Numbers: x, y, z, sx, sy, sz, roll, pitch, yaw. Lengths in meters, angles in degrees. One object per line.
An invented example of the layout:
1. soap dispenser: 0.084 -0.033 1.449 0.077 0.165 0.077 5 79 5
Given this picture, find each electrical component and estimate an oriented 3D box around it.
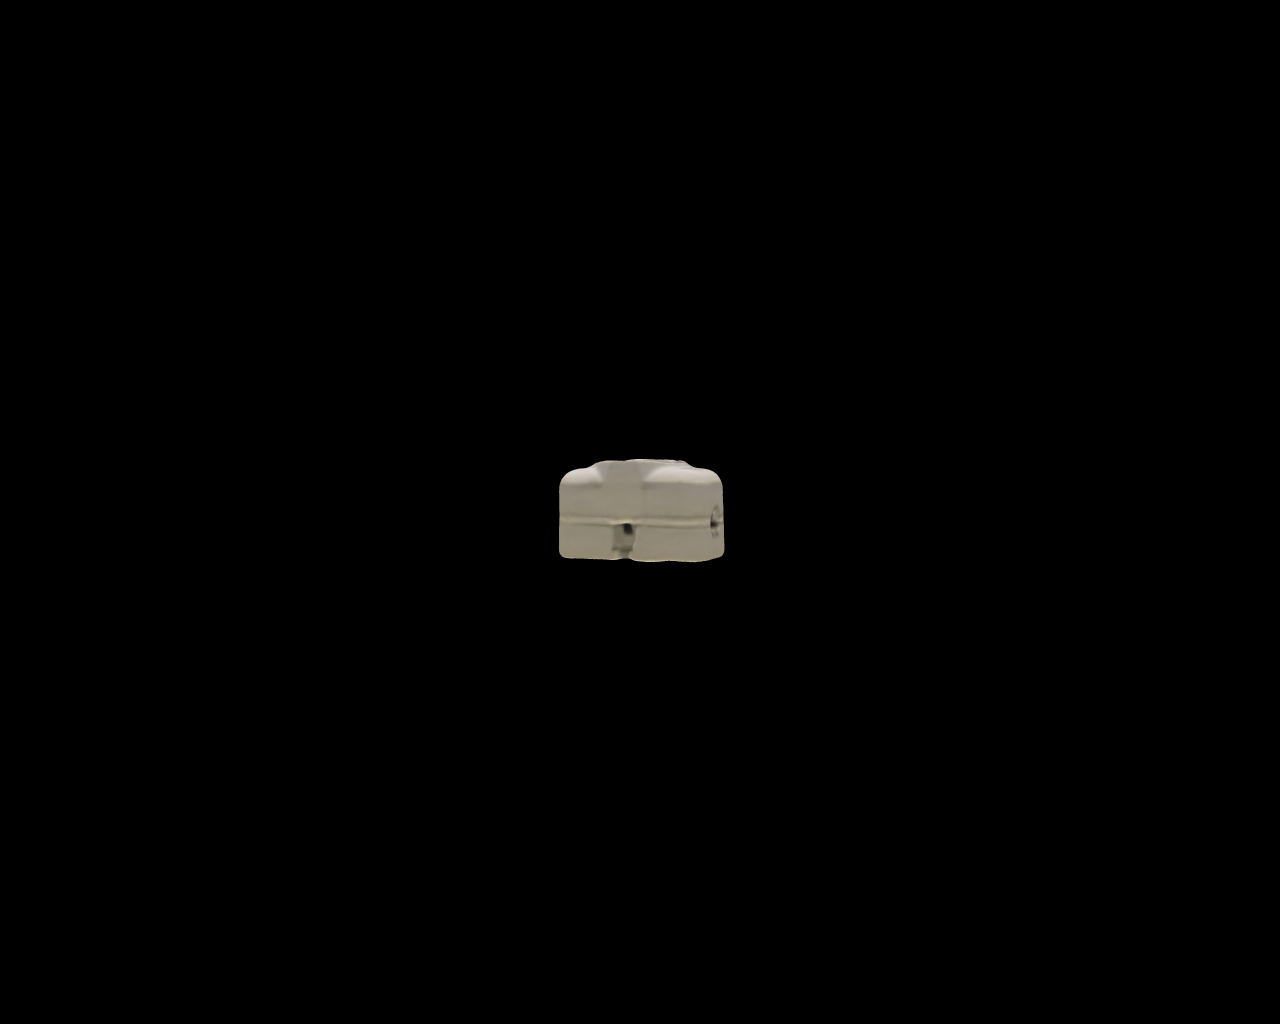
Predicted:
1. electrical component: 0.001 -0.003 0.650 0.095 0.059 0.054 2 4 23
